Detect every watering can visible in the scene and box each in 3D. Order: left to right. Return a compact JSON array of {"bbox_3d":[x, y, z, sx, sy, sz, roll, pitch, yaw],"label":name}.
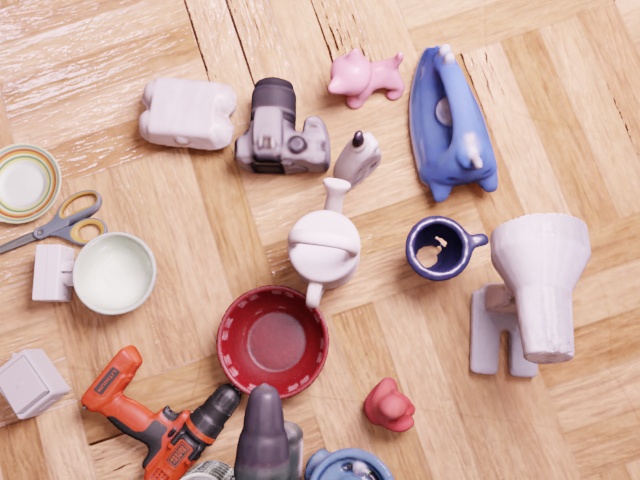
[{"bbox_3d":[0.005,0.002,0.787,0.101,0.194,0.173,-10,80,1],"label":"watering can"}]

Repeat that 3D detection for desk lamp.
[{"bbox_3d":[0.275,0.082,0.755,0.118,0.213,0.203,3,81,3],"label":"desk lamp"}]

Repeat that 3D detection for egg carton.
[{"bbox_3d":[-0.205,-0.195,0.890,0.150,0.069,0.107,5,81,3],"label":"egg carton"}]

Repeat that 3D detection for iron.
[{"bbox_3d":[0.192,-0.195,0.840,0.118,0.141,0.258,-12,80,0],"label":"iron"}]

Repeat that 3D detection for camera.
[{"bbox_3d":[-0.055,-0.176,0.866,0.143,0.101,0.137,0,81,2],"label":"camera"}]

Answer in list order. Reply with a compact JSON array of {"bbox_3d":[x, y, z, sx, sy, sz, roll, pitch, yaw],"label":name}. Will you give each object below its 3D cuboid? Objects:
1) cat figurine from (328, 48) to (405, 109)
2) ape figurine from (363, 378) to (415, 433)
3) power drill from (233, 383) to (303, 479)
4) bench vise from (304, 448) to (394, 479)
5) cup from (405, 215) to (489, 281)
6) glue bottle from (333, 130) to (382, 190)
[{"bbox_3d":[0.068,-0.253,0.866,0.128,0.118,0.067,-17,80,-1],"label":"cat figurine"},{"bbox_3d":[0.099,0.232,0.798,0.076,0.092,0.078,-6,80,1],"label":"ape figurine"},{"bbox_3d":[-0.066,0.294,0.734,0.075,0.208,0.230,1,81,3],"label":"power drill"},{"bbox_3d":[0.076,0.335,0.717,0.207,0.220,0.121,9,81,4],"label":"bench vise"},{"bbox_3d":[0.178,0.015,0.830,0.117,0.095,0.092,-12,80,0],"label":"cup"},{"bbox_3d":[0.054,-0.122,0.816,0.078,0.173,0.037,-39,81,-4],"label":"glue bottle"}]
